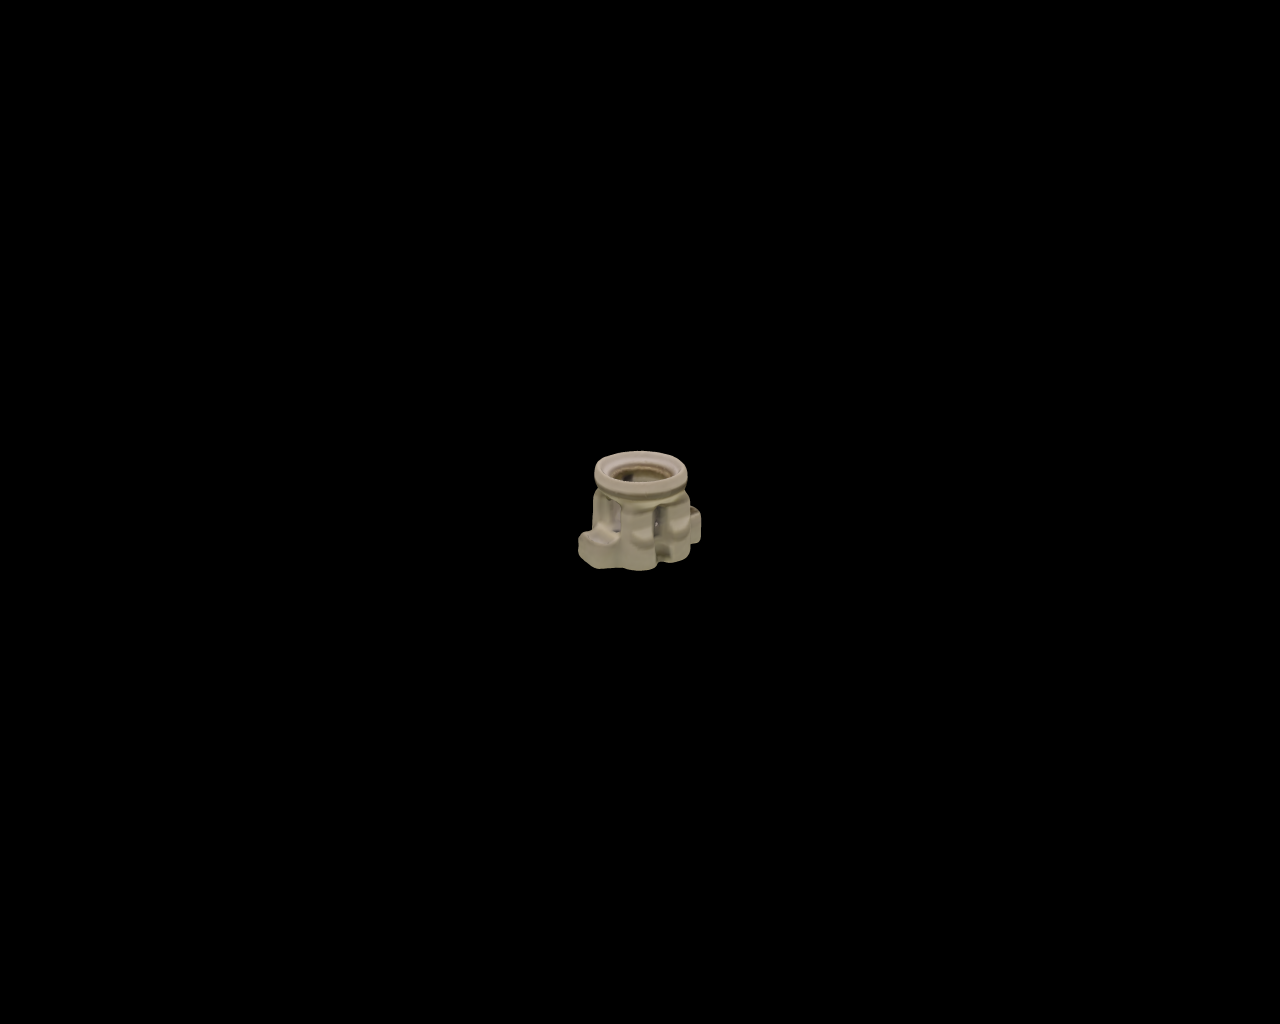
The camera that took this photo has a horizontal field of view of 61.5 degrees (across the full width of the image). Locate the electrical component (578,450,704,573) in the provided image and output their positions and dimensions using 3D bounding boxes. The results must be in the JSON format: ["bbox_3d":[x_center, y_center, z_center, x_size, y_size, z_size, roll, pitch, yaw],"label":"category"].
[{"bbox_3d":[0.001,-0.003,0.650,0.078,0.056,0.058,-14,27,-29],"label":"electrical component"}]
